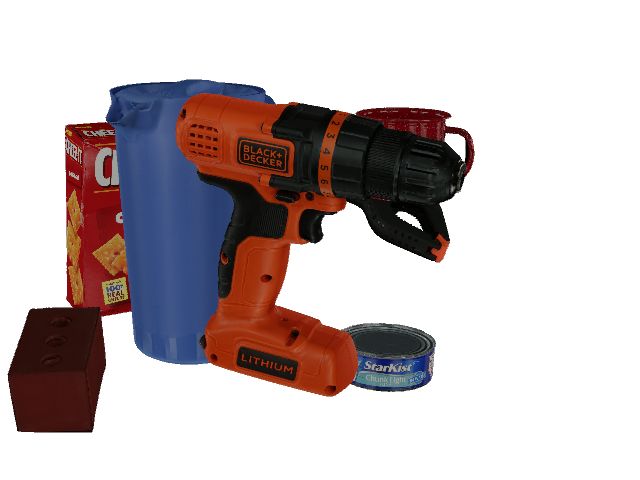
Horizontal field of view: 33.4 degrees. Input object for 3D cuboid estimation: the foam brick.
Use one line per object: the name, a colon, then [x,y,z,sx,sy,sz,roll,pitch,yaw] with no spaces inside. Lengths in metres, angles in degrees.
foam brick: [-0.181,0.089,0.741,0.053,0.051,0.078,-1,31,-3]

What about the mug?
mug: [0.092,-0.085,1.050,0.117,0.081,0.093,2,14,7]

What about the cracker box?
cracker box: [-0.205,-0.027,1.229,0.163,0.214,0.072,-8,25,-30]

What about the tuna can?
tuna can: [0.056,0.101,0.928,0.086,0.034,0.086,2,14,-1]

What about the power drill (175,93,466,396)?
power drill: [-0.006,0.004,0.686,0.185,0.188,0.057,14,26,18]

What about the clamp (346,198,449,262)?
clamp: [0.069,-0.049,1.265,0.164,0.036,0.210,-16,52,-29]

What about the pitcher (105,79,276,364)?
pitcher: [-0.107,-0.022,0.954,0.149,0.243,0.145,-1,15,-5]
